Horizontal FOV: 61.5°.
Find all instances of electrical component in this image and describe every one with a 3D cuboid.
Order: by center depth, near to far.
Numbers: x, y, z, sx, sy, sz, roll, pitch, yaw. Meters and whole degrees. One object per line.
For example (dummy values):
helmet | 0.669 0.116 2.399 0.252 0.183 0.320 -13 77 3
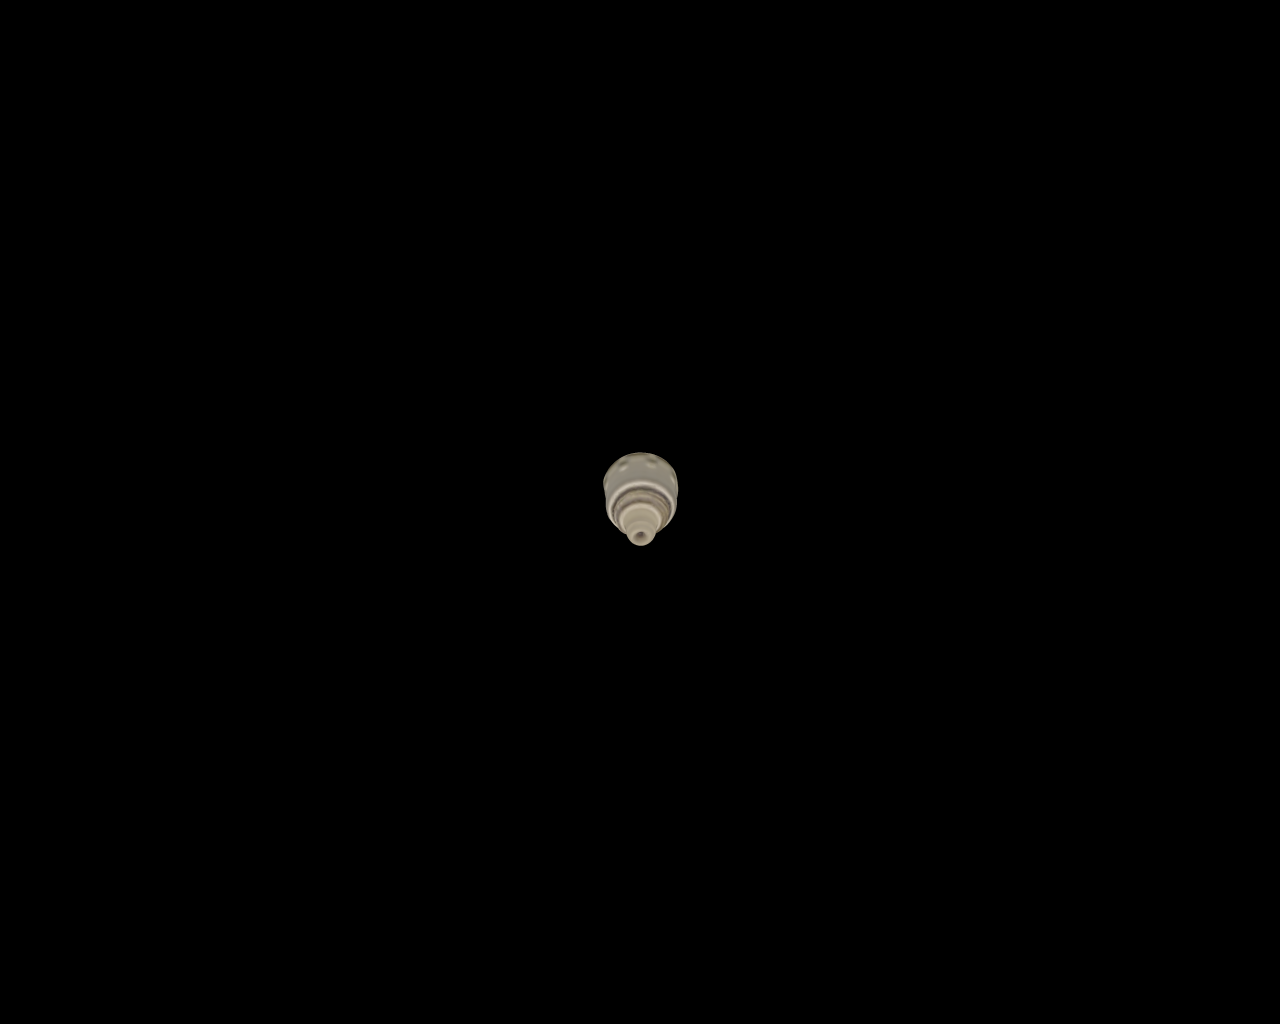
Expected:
electrical component | 0.001 -0.003 0.650 0.048 0.048 0.062 0 36 0
